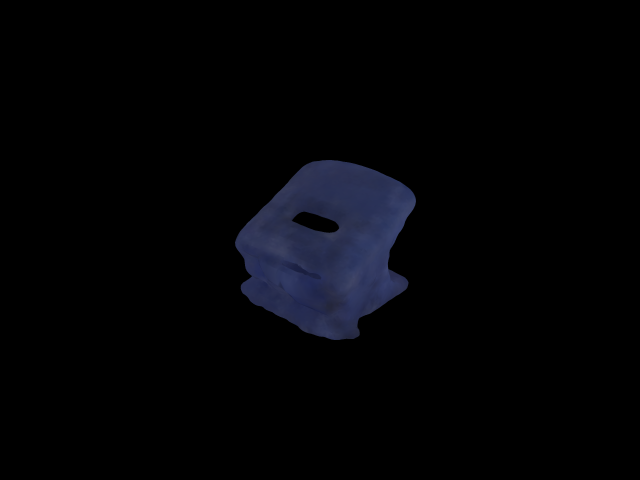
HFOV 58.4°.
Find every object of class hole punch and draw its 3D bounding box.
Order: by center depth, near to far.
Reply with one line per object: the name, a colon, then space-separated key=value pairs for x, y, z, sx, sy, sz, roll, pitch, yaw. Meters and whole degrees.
hole punch: x=0.004 y=0.001 z=0.400 sx=0.108 sy=0.091 sz=0.101 roll=21 pitch=33 yaw=36
